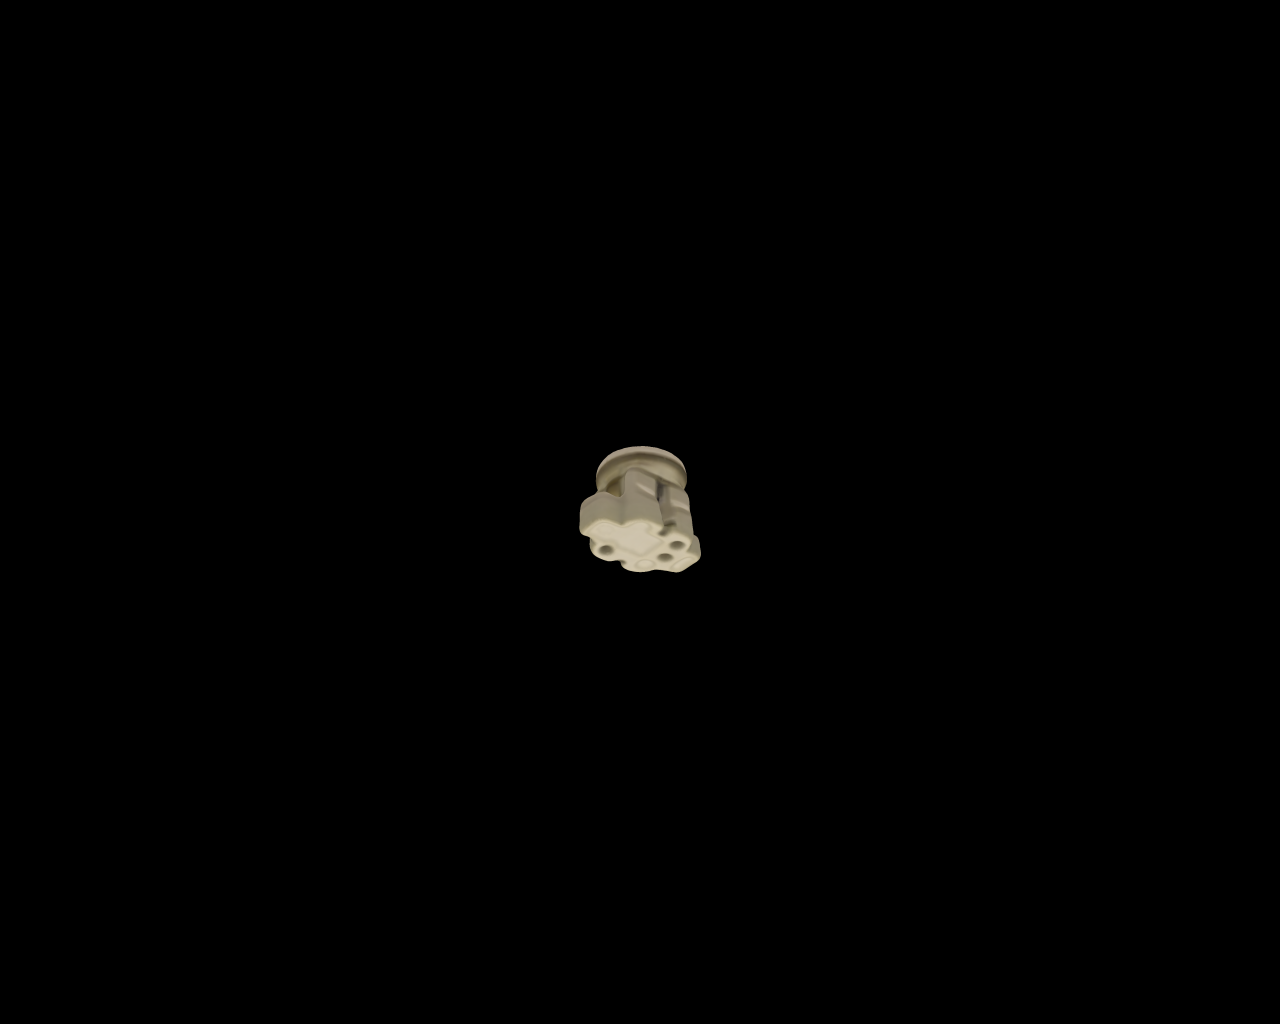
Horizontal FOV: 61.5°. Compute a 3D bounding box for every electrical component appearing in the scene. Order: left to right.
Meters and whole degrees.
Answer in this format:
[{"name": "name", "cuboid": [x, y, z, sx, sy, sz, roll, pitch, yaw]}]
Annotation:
[{"name": "electrical component", "cuboid": [0.001, -0.003, 0.650, 0.078, 0.057, 0.058, 24, -41, -31]}]
